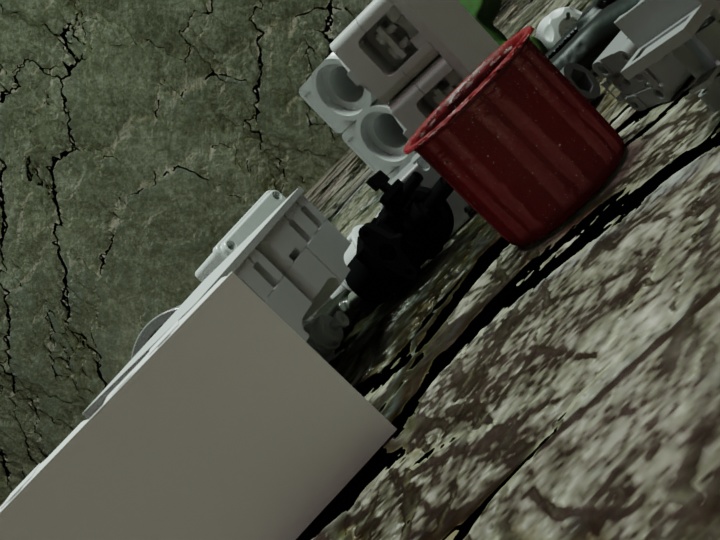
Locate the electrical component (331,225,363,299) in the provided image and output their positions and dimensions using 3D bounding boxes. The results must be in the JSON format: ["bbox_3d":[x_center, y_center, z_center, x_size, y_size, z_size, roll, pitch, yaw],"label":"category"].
[{"bbox_3d":[0.000,0.000,0.816,0.062,0.048,0.048,-50,5,28],"label":"electrical component"}]

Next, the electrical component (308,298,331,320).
[{"bbox_3d":[-0.033,0.021,0.879,0.079,0.043,0.077,-49,8,-25],"label":"electrical component"}]

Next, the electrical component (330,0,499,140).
[{"bbox_3d":[0.058,-0.111,0.678,0.062,0.150,0.089,-40,9,28],"label":"electrical component"}]

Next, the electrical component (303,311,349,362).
[{"bbox_3d":[-0.037,0.054,0.738,0.078,0.040,0.040,-41,9,30],"label":"electrical component"}]

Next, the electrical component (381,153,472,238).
[{"bbox_3d":[0.062,-0.064,0.774,0.095,0.054,0.059,-44,8,13],"label":"electrical component"}]

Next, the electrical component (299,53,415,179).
[{"bbox_3d":[0.035,-0.122,0.860,0.089,0.150,0.061,-37,10,48],"label":"electrical component"}]

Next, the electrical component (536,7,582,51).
[{"bbox_3d":[0.176,-0.206,0.949,0.043,0.043,0.062,-46,6,-5],"label":"electrical component"}]

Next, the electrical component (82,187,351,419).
[{"bbox_3d":[-0.076,0.033,0.657,0.105,0.060,0.186,-42,8,26],"label":"electrical component"}]

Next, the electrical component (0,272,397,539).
[{"bbox_3d":[-0.089,0.104,0.509,0.186,0.105,0.060,-46,8,-6],"label":"electrical component"}]

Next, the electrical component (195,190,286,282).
[{"bbox_3d":[-0.078,-0.002,0.999,0.056,0.109,0.108,-43,8,42],"label":"electrical component"}]

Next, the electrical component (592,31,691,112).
[{"bbox_3d":[0.164,-0.122,0.583,0.063,0.042,0.081,-50,8,-9],"label":"electrical component"}]

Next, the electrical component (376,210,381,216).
[{"bbox_3d":[0.025,-0.031,0.858,0.046,0.040,0.040,-50,7,9],"label":"electrical component"}]

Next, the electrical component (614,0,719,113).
[{"bbox_3d":[0.155,-0.107,0.468,0.081,0.064,0.042,-50,9,-27],"label":"electrical component"}]

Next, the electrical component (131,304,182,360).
[{"bbox_3d":[-0.117,0.072,0.841,0.108,0.108,0.060,-43,2,20],"label":"electrical component"}]
